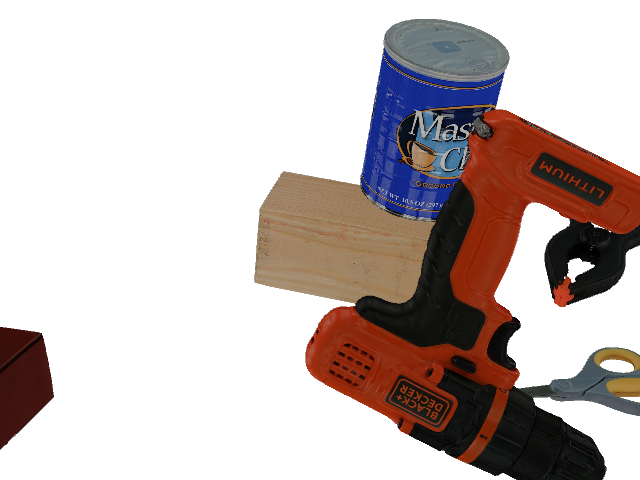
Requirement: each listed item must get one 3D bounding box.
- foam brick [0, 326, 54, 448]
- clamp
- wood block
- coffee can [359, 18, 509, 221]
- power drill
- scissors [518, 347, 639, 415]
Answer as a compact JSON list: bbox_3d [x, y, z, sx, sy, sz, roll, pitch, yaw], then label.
[{"bbox_3d":[-0.221,0.098,0.700,0.053,0.051,0.078,6,29,23],"label":"foam brick"},{"bbox_3d":[0.273,-0.004,1.090,0.120,0.039,0.171,29,53,32],"label":"clamp"},{"bbox_3d":[0.047,0.005,1.062,0.206,0.090,0.090,11,30,9],"label":"wood block"},{"bbox_3d":[0.094,-0.102,0.902,0.102,0.140,0.103,6,35,-4],"label":"coffee can"},{"bbox_3d":[0.108,0.037,0.589,0.184,0.188,0.057,27,12,-4],"label":"power drill"},{"bbox_3d":[0.213,0.119,0.928,0.201,0.016,0.096,6,28,-4],"label":"scissors"}]
